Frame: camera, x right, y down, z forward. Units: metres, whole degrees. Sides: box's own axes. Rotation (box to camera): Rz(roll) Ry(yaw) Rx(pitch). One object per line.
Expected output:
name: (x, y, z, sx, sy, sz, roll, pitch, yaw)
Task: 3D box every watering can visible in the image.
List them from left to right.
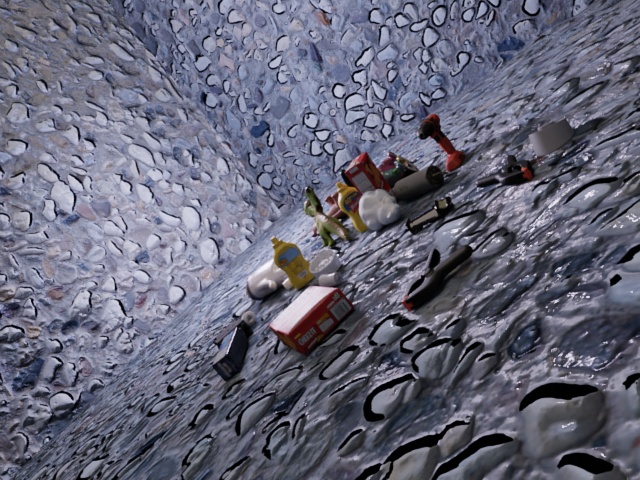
watering can: (-0.190, 0.148, 1.923, 0.222, 0.103, 0.353, -36, 7, 22)

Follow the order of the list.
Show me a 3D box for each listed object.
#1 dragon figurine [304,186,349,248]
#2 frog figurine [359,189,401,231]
dragon figurine: (0.006, -0.100, 1.992, 0.123, 0.242, 0.409, -35, 7, -10)
frog figurine: (0.191, -0.092, 1.653, 0.162, 0.122, 0.136, -108, 36, -71)
